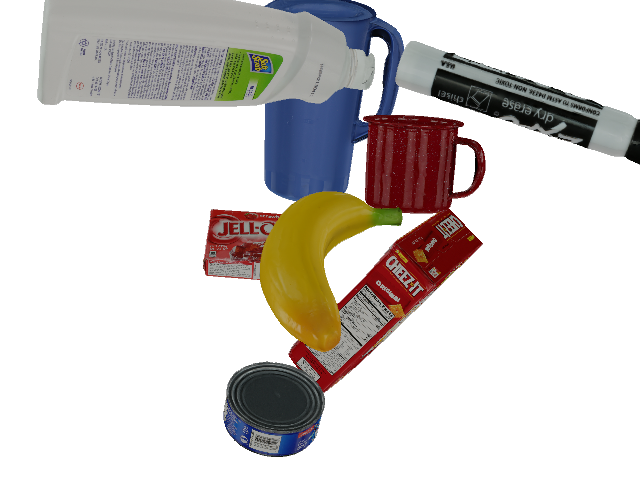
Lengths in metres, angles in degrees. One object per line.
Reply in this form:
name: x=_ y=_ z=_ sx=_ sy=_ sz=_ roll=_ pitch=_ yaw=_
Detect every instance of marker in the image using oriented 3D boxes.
marker: x=0.088 y=-0.050 z=0.410 sx=0.121 sy=0.020 sz=0.020 roll=21 pitch=5 yaw=13

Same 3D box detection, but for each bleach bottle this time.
bleach bottle: x=-0.084 y=-0.139 z=0.815 sx=0.250 sy=0.068 sz=0.103 roll=5 pitch=-33 yaw=-15

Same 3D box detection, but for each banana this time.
banana: x=-0.001 y=0.007 z=0.638 sx=0.070 sy=0.037 sz=0.197 roll=4 pitch=24 yaw=14

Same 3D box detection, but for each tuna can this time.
tuna can: x=-0.041 y=0.146 z=0.926 sx=0.086 sy=0.034 sz=0.086 roll=8 pitch=35 yaw=-6

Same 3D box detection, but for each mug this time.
mug: x=0.094 y=-0.070 z=0.982 sx=0.117 sy=0.081 sz=0.093 roll=7 pitch=12 yaw=20

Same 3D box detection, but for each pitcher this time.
pitcher: x=0.002 y=-0.173 z=1.318 sx=0.144 sy=0.243 sz=0.149 roll=-9 pitch=29 yaw=-28

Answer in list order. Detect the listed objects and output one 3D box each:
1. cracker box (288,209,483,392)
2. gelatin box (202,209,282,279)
cracker box: x=0.075 y=0.068 z=1.266 sx=0.214 sy=0.072 sz=0.164 roll=-48 pitch=-8 yaw=31
gelatin box: x=-0.073 y=0.004 z=1.099 sx=0.089 sy=0.073 sz=0.030 roll=5 pitch=-44 yaw=-2
